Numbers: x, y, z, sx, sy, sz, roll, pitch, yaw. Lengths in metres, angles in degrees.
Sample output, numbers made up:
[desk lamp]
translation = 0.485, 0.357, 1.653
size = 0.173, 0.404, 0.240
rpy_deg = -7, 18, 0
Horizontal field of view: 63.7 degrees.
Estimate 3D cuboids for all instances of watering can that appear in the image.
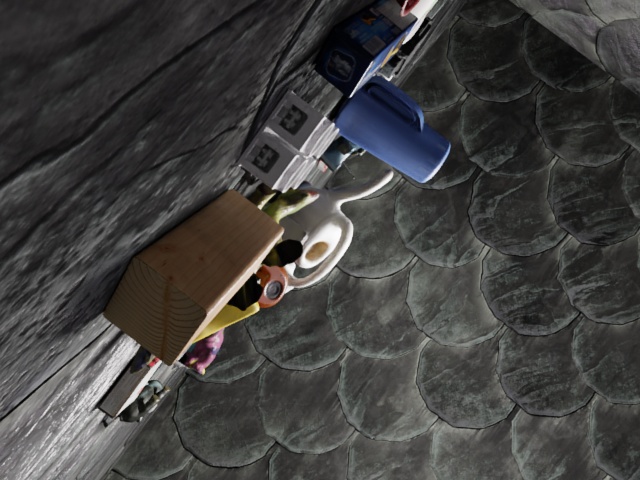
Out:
[watering can]
translation = 0.004, -0.059, 1.165
size = 0.345, 0.228, 0.103
rpy_deg = -53, 142, 10

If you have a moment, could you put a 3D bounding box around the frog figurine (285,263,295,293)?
[frog figurine]
translation = -0.116, 0.053, 1.314
size = 0.137, 0.159, 0.123
rpy_deg = -53, -179, 2

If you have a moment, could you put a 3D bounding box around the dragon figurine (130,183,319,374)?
[dragon figurine]
translation = -0.145, 0.039, 0.831
size = 0.415, 0.122, 0.241
rpy_deg = -44, -174, -19
